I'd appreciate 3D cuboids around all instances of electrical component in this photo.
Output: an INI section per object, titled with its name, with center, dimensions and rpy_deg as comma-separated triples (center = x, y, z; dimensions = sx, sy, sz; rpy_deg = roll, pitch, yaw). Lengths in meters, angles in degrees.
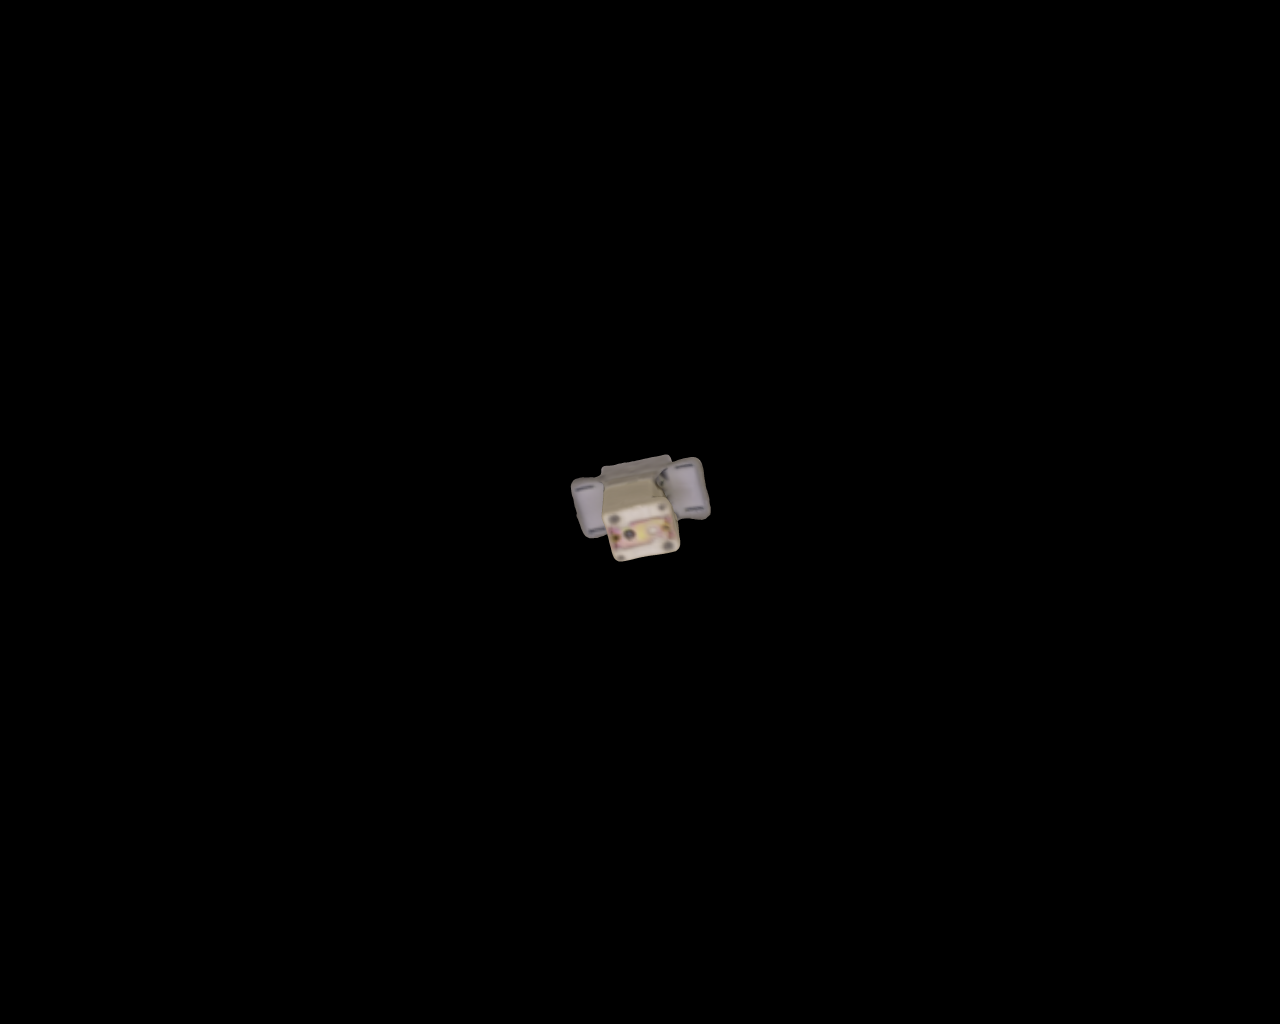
[electrical component]
center = 0.001, -0.003, 0.650
dimensions = 0.081, 0.042, 0.064
rpy_deg = -11, 30, 7
